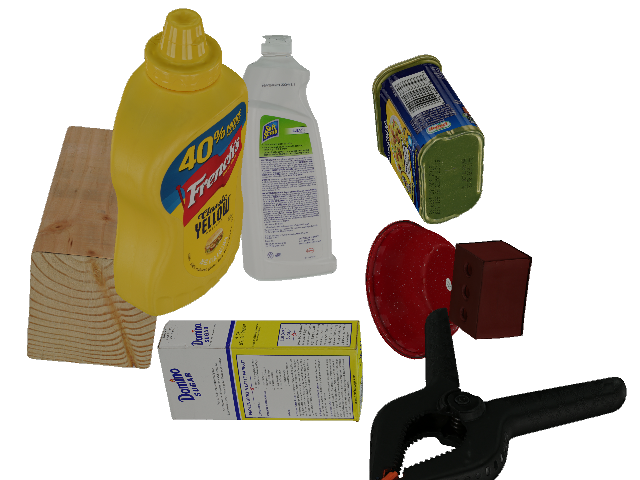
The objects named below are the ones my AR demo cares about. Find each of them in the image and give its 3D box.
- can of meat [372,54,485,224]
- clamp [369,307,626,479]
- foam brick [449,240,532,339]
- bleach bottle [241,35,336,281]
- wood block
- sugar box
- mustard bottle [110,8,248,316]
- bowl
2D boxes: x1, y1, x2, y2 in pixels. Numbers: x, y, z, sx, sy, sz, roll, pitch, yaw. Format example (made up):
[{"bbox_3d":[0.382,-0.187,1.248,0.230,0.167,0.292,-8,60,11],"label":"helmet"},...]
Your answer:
[{"bbox_3d":[0.084,-0.075,0.814,0.057,0.084,0.102,-20,-37,-8],"label":"can of meat"},{"bbox_3d":[0.093,0.120,0.756,0.165,0.036,0.209,26,40,38],"label":"clamp"},{"bbox_3d":[0.153,0.044,0.971,0.051,0.078,0.053,-5,20,-23],"label":"foam brick"},{"bbox_3d":[-0.036,-0.087,1.119,0.102,0.251,0.068,-6,16,-21],"label":"bleach bottle"},{"bbox_3d":[-0.166,-0.002,0.827,0.090,0.091,0.206,7,29,-10],"label":"wood block"},{"bbox_3d":[-0.051,0.117,0.960,0.176,0.093,0.048,2,36,8],"label":"sugar box"},{"bbox_3d":[-0.080,-0.049,0.616,0.058,0.192,0.096,30,49,20],"label":"mustard bottle"},{"bbox_3d":[0.123,0.053,1.213,0.055,0.162,0.161,-11,-7,42],"label":"bowl"}]
